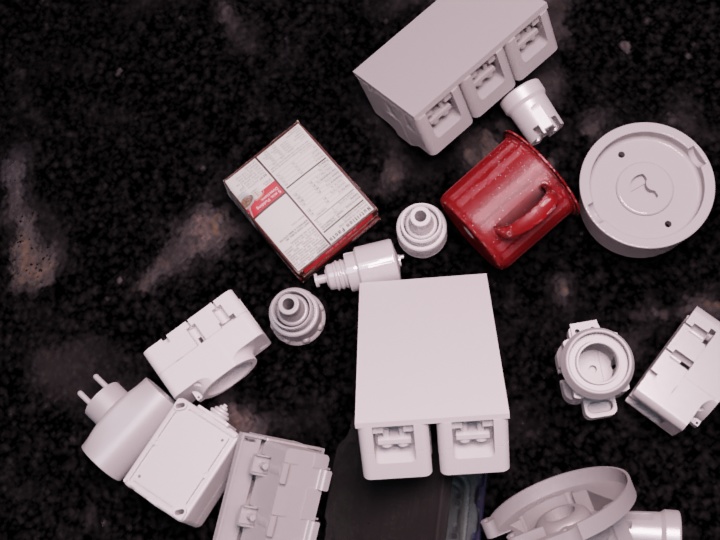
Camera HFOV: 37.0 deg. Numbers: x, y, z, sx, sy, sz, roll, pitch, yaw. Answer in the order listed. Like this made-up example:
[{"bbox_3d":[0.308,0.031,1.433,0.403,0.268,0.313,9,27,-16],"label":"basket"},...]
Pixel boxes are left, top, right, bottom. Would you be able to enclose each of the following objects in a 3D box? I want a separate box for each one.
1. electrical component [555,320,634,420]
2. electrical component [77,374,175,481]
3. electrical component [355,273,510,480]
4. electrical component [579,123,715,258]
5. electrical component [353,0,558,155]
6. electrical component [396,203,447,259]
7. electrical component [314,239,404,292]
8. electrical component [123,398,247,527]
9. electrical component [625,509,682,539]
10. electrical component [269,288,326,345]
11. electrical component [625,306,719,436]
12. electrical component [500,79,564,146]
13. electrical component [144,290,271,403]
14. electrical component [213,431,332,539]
[{"bbox_3d":[0.189,0.078,0.868,0.058,0.057,0.078,-10,75,2],"label":"electrical component"},{"bbox_3d":[-0.202,0.121,0.897,0.079,0.044,0.077,41,82,13],"label":"electrical component"},{"bbox_3d":[0.053,0.079,0.826,0.105,0.060,0.186,-4,30,4],"label":"electrical component"},{"bbox_3d":[0.235,-0.062,0.899,0.108,0.060,0.108,-1,75,5],"label":"electrical component"},{"bbox_3d":[0.085,-0.180,0.931,0.150,0.061,0.089,-41,51,-7],"label":"electrical component"},{"bbox_3d":[0.052,-0.036,0.907,0.043,0.062,0.043,-1,75,5],"label":"electrical component"},{"bbox_3d":[0.000,0.000,0.913,0.078,0.040,0.040,-14,75,1],"label":"electrical component"},{"bbox_3d":[-0.134,0.152,0.874,0.062,0.061,0.096,30,78,17],"label":"electrical component"},{"bbox_3d":[0.226,0.207,0.842,0.046,0.040,0.040,2,76,11],"label":"electrical component"},{"bbox_3d":[-0.055,0.035,0.898,0.048,0.062,0.048,-1,75,5],"label":"electrical component"},{"bbox_3d":[0.265,0.084,0.864,0.056,0.050,0.089,37,81,13],"label":"electrical component"},{"bbox_3d":[0.151,-0.137,0.937,0.040,0.040,0.046,-31,81,-4],"label":"electrical component"},{"bbox_3d":[-0.124,0.069,0.901,0.089,0.050,0.055,-36,75,-5],"label":"electrical component"},{"bbox_3d":[-0.068,0.195,0.843,0.079,0.063,0.121,18,83,-34],"label":"electrical component"}]
